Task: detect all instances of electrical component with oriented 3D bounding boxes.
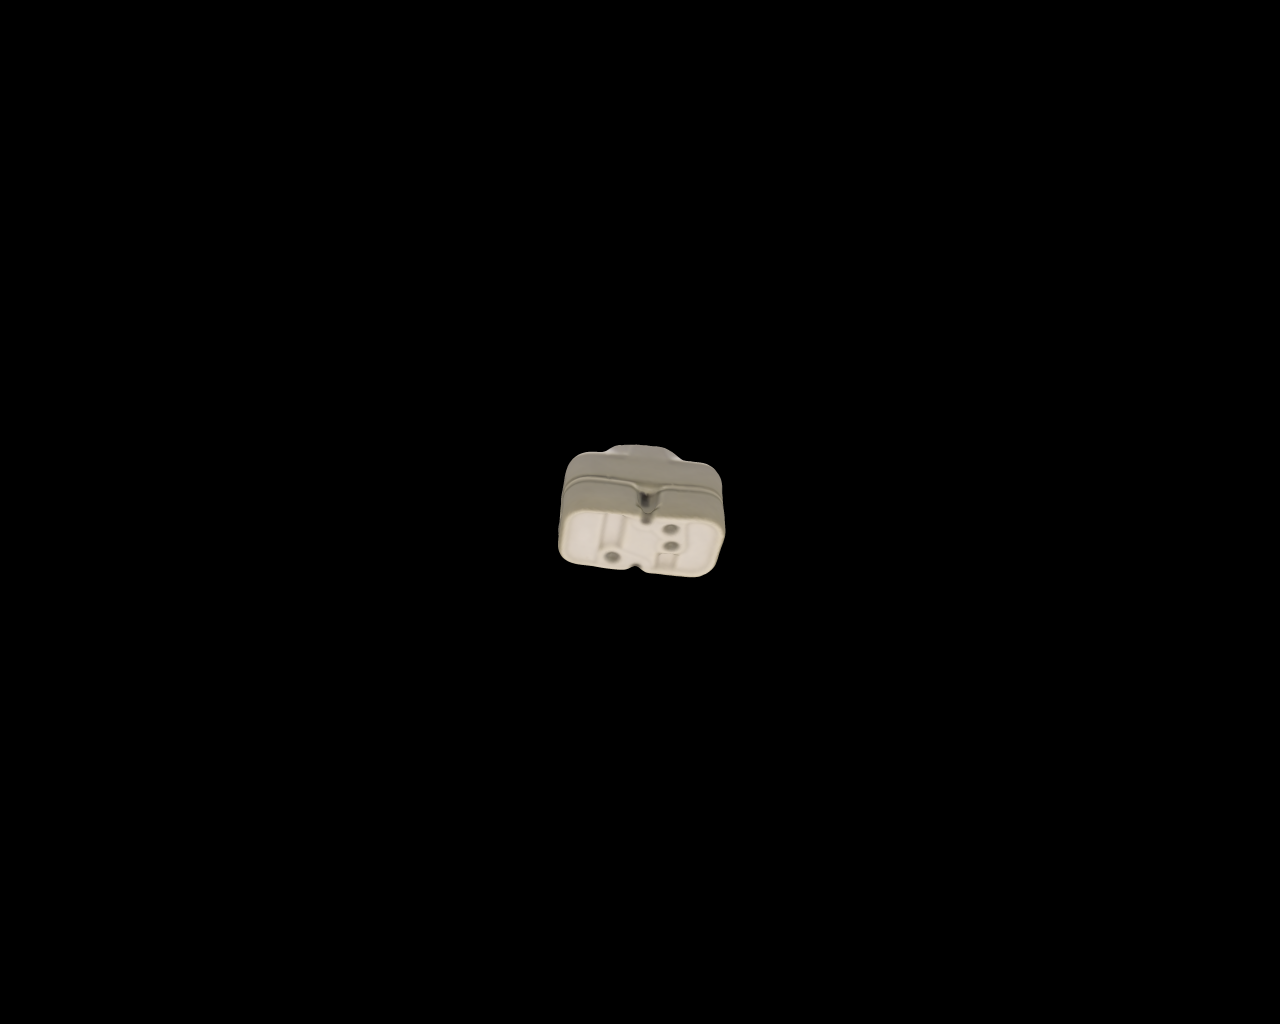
[{"bbox_3d":[0.001,-0.003,0.650,0.095,0.059,0.053,6,-43,-7],"label":"electrical component"}]
